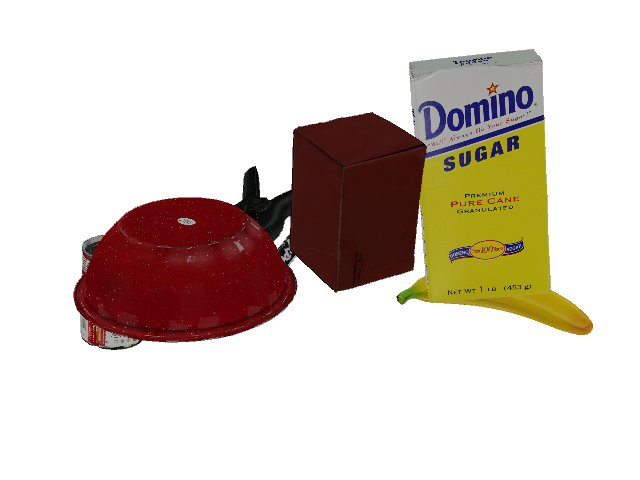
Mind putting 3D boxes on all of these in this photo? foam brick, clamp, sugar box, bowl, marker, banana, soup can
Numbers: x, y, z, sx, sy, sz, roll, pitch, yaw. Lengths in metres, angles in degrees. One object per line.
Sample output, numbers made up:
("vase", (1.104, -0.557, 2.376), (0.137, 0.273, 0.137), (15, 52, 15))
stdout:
("foam brick", (0.018, -0.021, 0.569), (0.052, 0.078, 0.051), (-14, 36, -27))
("clamp", (-0.058, -0.033, 1.209), (0.120, 0.039, 0.171), (-3, 36, 26))
("sugar box", (0.117, -0.045, 0.779), (0.093, 0.176, 0.048), (-6, 22, 4))
("bowl", (-0.097, 0.011, 0.766), (0.162, 0.055, 0.162), (0, 24, 0))
("marker", (-0.029, 0.010, 0.974), (0.020, 0.121, 0.020), (35, -15, 10))
("banana", (0.181, 0.062, 1.104), (0.198, 0.037, 0.069), (7, 41, 12))
("soup can", (-0.213, 0.053, 1.101), (0.068, 0.102, 0.068), (6, 21, -2))
